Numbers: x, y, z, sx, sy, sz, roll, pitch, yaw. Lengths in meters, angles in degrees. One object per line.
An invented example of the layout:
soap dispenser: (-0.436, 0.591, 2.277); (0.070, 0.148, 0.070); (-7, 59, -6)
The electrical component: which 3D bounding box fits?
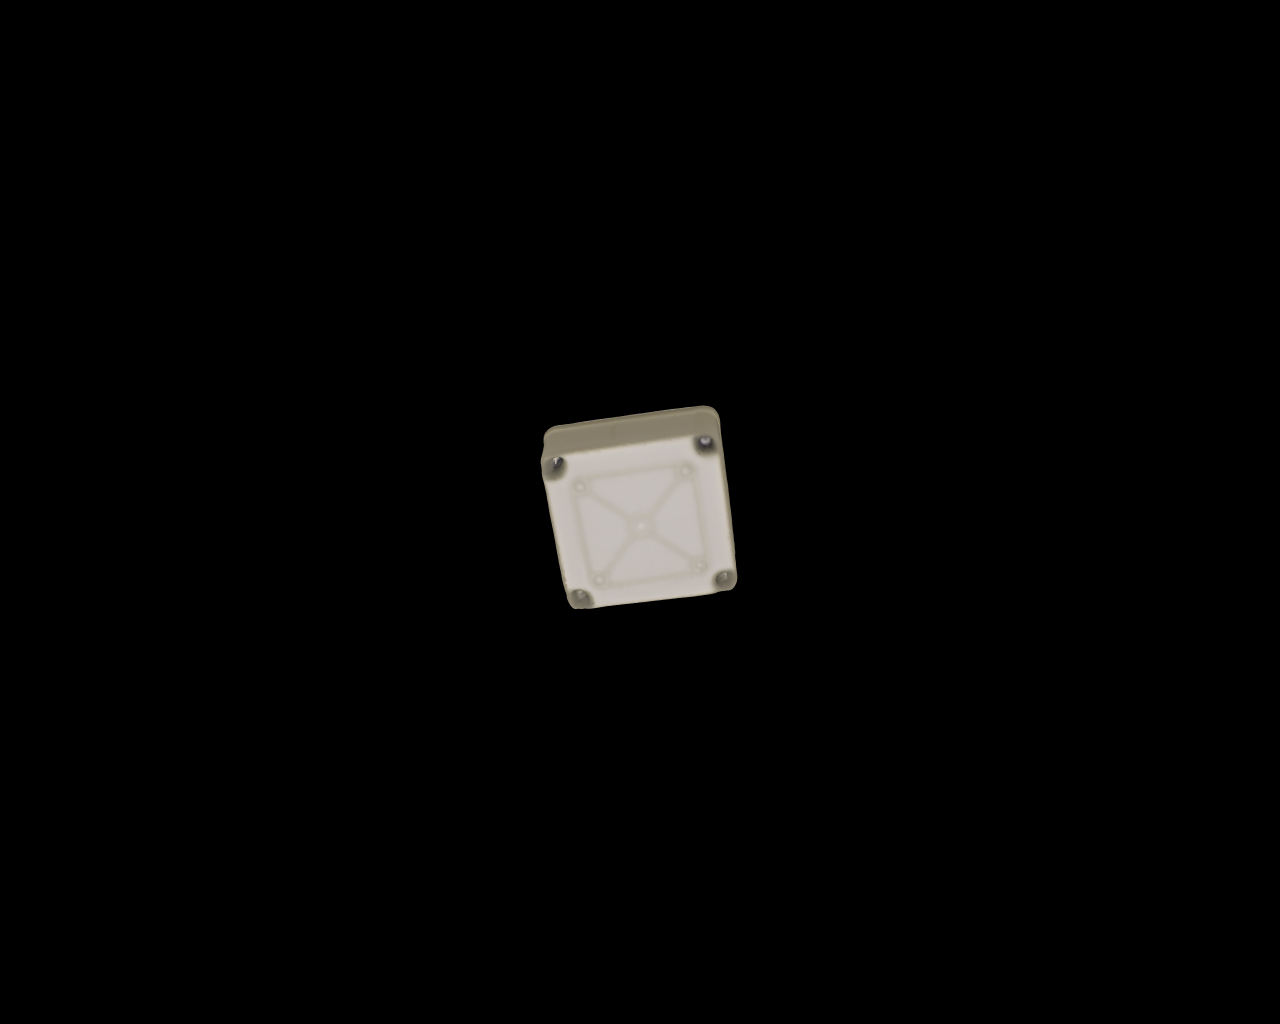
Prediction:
electrical component: (0.001, -0.003, 0.650); (0.109, 0.108, 0.056); (-8, 24, 3)
